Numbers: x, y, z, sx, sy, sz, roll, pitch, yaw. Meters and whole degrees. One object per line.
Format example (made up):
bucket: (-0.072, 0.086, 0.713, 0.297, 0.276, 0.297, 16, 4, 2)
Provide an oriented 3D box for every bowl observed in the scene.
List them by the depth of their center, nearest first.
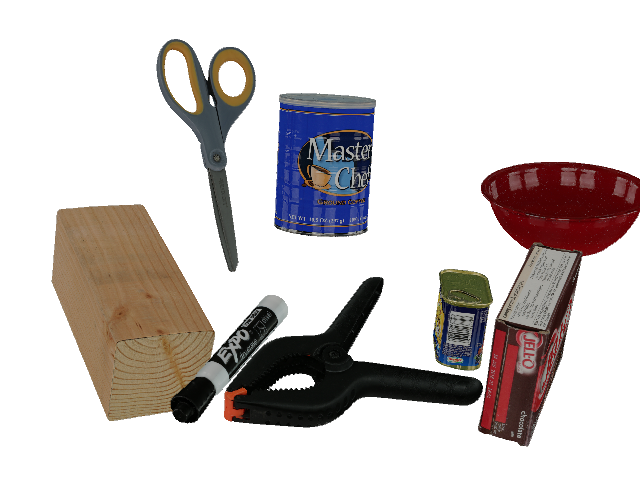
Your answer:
bowl: (0.237, -0.027, 1.039, 0.162, 0.055, 0.162, -2, 23, 1)

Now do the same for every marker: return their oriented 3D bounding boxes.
marker: (-0.053, 0.069, 0.633, 0.020, 0.020, 0.121, 0, 27, 27)

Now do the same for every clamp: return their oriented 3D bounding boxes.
clamp: (0.020, 0.112, 0.894, 0.209, 0.036, 0.165, -22, 44, -31)

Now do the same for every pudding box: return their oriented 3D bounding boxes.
pudding box: (0.140, 0.066, 0.706, 0.039, 0.090, 0.113, 14, 32, 16)

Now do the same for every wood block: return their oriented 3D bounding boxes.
wood block: (-0.180, 0.059, 0.992, 0.090, 0.091, 0.206, -5, 35, -28)

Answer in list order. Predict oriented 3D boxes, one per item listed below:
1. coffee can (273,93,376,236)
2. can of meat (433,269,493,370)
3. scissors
coffee can: (0.004, -0.083, 1.138, 0.103, 0.140, 0.103, 3, 12, -1)
can of meat: (0.161, 0.090, 1.222, 0.057, 0.084, 0.102, 6, 19, 2)
scissors: (-0.077, -0.082, 0.915, 0.096, 0.202, 0.016, -23, 0, -27)
